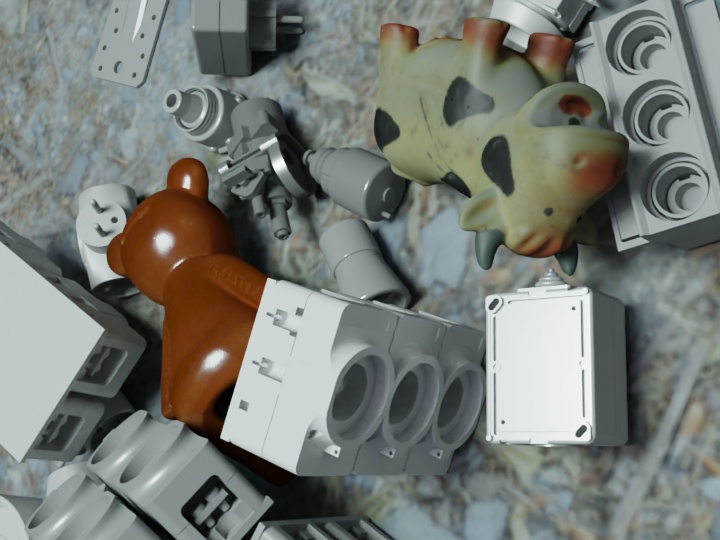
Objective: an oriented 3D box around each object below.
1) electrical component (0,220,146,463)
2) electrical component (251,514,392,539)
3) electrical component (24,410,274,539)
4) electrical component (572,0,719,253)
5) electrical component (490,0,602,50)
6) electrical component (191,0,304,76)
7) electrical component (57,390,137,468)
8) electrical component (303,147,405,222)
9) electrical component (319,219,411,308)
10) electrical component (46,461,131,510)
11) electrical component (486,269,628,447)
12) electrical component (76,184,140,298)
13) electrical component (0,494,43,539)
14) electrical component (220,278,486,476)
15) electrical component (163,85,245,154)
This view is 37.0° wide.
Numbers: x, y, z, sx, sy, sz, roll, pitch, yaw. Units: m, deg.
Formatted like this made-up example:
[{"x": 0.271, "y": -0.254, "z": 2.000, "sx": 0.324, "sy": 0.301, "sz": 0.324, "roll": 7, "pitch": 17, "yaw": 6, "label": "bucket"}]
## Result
[{"x": -0.252, "y": 0.043, "z": 0.775, "sx": 0.186, "sy": 0.060, "sz": 0.105, "roll": 34, "pitch": 93, "yaw": 27, "label": "electrical component"}, {"x": -0.045, "y": 0.241, "z": 0.629, "sx": 0.060, "sy": 0.105, "sz": 0.186, "roll": 31, "pitch": 99, "yaw": 34, "label": "electrical component"}, {"x": -0.138, "y": 0.148, "z": 0.658, "sx": 0.105, "sy": 0.060, "sz": 0.186, "roll": -47, "pitch": 15, "yaw": -19, "label": "electrical component"}, {"x": 0.167, "y": -0.075, "z": 0.571, "sx": 0.079, "sy": 0.063, "sz": 0.121, "roll": -19, "pitch": 71, "yaw": 30, "label": "electrical component"}, {"x": 0.109, "y": -0.162, "z": 0.639, "sx": 0.066, "sy": 0.048, "sz": 0.055, "roll": 34, "pitch": 93, "yaw": 34, "label": "electrical component"}, {"x": -0.077, "y": -0.173, "z": 0.757, "sx": 0.076, "sy": 0.083, "sz": 0.047, "roll": 1, "pitch": 79, "yaw": -4, "label": "electrical component"}, {"x": -0.212, "y": 0.112, "z": 0.807, "sx": 0.077, "sy": 0.043, "sz": 0.079, "roll": 43, "pitch": 105, "yaw": 32, "label": "electrical component"}, {"x": -0.006, "y": -0.061, "z": 0.701, "sx": 0.078, "sy": 0.040, "sz": 0.040, "roll": 28, "pitch": 97, "yaw": 36, "label": "electrical component"}, {"x": 0.000, "y": 0.000, "z": 0.685, "sx": 0.044, "sy": 0.044, "sz": 0.065, "roll": -40, "pitch": 56, "yaw": 22, "label": "electrical component"}, {"x": -0.185, "y": 0.174, "z": 0.776, "sx": 0.079, "sy": 0.044, "sz": 0.077, "roll": -31, "pitch": 65, "yaw": 26, "label": "electrical component"}, {"x": 0.109, "y": 0.048, "z": 0.588, "sx": 0.062, "sy": 0.061, "sz": 0.096, "roll": -6, "pitch": 78, "yaw": 34, "label": "electrical component"}, {"x": -0.188, "y": -0.028, "z": 0.799, "sx": 0.044, "sy": 0.079, "sz": 0.077, "roll": -12, "pitch": 71, "yaw": -2, "label": "electrical component"}, {"x": -0.259, "y": 0.222, "z": 0.808, "sx": 0.108, "sy": 0.060, "sz": 0.108, "roll": -7, "pitch": 77, "yaw": 33, "label": "electrical component"}, {"x": 0.006, "y": 0.064, "z": 0.601, "sx": 0.062, "sy": 0.150, "sz": 0.089, "roll": 18, "pitch": 92, "yaw": 36, "label": "electrical component"}, {"x": -0.114, "y": -0.113, "z": 0.771, "sx": 0.048, "sy": 0.062, "sz": 0.048, "roll": -7, "pitch": 77, "yaw": 33, "label": "electrical component"}]
